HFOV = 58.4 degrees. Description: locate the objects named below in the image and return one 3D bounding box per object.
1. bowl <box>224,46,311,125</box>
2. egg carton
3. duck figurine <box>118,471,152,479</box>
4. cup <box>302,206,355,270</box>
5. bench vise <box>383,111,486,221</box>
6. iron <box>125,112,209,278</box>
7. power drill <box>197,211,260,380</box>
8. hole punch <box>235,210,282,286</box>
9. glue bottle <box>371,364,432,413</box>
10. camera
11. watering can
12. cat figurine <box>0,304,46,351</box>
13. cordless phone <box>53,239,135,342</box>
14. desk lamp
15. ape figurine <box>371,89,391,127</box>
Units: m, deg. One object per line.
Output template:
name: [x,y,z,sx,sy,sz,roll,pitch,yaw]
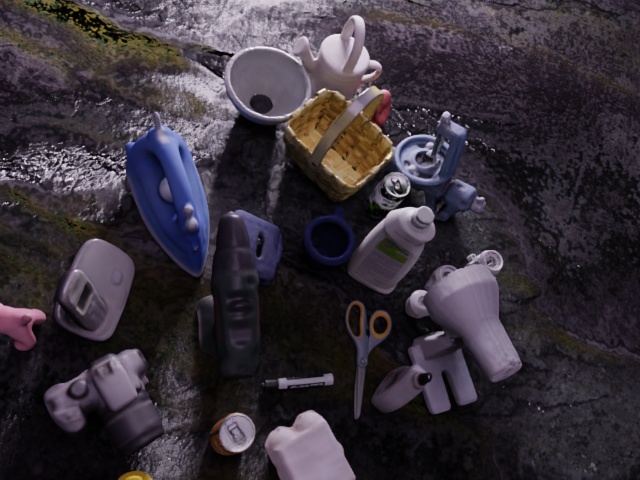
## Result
bowl: [-0.105,-0.284,1.102,0.168,0.074,0.167,6,67,-15]
egg carton: [-0.013,0.345,0.876,0.107,0.069,0.150,-25,78,-25]
duck figurine: [-0.253,0.371,0.780,0.078,0.086,0.104,-2,69,-18]
cup: [0.009,0.004,1.008,0.092,0.095,0.118,22,64,-8]
bench vise: [0.238,-0.144,1.070,0.207,0.219,0.121,23,64,-7]
iron: [-0.235,-0.076,0.938,0.119,0.141,0.258,-18,75,-23]
power drill: [-0.137,0.099,0.860,0.076,0.208,0.229,-3,69,-18]
hole punch: [-0.113,0.013,0.968,0.101,0.091,0.108,11,66,-13]
glue bottle: [0.138,0.230,0.912,0.037,0.173,0.078,37,63,1]
camera: [-0.294,0.241,0.812,0.143,0.100,0.137,-29,79,-25]
watering can: [0.037,-0.346,1.105,0.173,0.194,0.101,-16,74,-22]
cat figurine: [-0.465,0.105,0.805,0.128,0.117,0.067,12,65,-12]
cordless phone: [-0.330,0.059,0.828,0.094,0.185,0.147,14,65,-11]
desk lamp: [0.237,0.166,0.947,0.118,0.213,0.203,-11,72,-21]
ape figurine: [0.114,-0.271,1.155,0.076,0.092,0.078,-16,74,-22]
